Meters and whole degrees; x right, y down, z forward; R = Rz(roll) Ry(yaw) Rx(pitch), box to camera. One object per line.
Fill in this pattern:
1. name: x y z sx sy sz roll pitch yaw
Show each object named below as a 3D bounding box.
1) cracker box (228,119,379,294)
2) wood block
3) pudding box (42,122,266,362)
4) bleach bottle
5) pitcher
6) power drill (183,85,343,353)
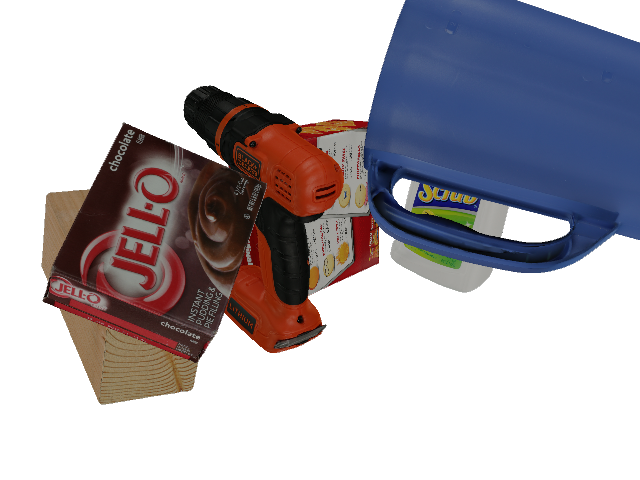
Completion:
1. cracker box: -0.014 -0.036 1.123 0.072 0.164 0.213 7 15 30
2. wood block: -0.187 0.044 0.986 0.090 0.091 0.206 -5 36 -28
3. pudding box: -0.088 0.000 0.583 0.090 0.113 0.039 23 -42 -9
4. bleach bottle: 0.131 -0.077 0.981 0.103 0.251 0.068 27 40 26
5. pitcher: 0.151 -0.063 0.662 0.243 0.149 0.144 19 29 9
6. power drill: -0.052 -0.018 0.858 0.057 0.188 0.185 -20 38 -29
